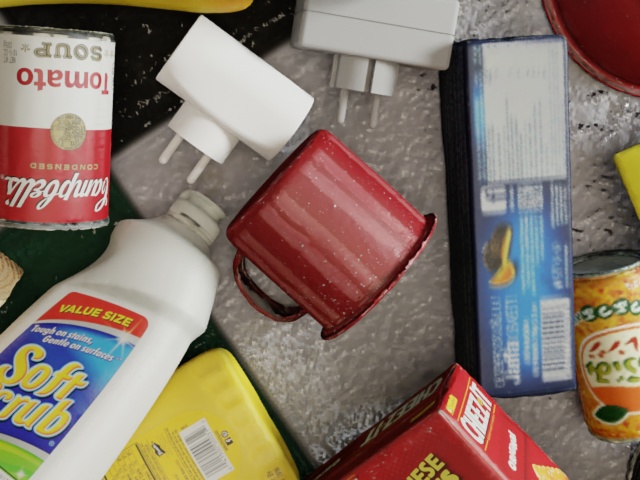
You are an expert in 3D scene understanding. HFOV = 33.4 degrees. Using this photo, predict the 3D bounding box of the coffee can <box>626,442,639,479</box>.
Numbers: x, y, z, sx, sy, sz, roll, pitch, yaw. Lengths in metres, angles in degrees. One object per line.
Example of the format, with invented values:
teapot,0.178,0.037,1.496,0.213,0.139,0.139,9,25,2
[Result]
coffee can,0.269,0.167,0.639,0.140,0.103,0.103,2,99,-8

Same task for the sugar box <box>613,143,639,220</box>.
sugar box,0.242,0.015,0.606,0.093,0.048,0.176,-23,89,18

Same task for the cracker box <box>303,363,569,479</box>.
cracker box,0.085,0.200,0.598,0.164,0.072,0.213,-42,93,23

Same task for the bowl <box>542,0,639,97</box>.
bowl,0.209,-0.160,0.603,0.162,0.055,0.162,-1,100,-8

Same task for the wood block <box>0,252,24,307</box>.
wood block,-0.262,0.073,0.561,0.090,0.090,0.206,41,92,-13

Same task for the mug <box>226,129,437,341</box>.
mug,-0.004,0.001,0.591,0.081,0.093,0.117,42,125,-7

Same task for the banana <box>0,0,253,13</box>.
banana,-0.136,-0.134,0.559,0.197,0.069,0.037,-7,140,-13

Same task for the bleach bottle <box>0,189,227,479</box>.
bleach bottle,-0.141,0.075,0.573,0.103,0.068,0.250,30,76,22

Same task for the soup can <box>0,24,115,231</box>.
soup can,-0.144,-0.060,0.566,0.068,0.068,0.102,3,99,-8

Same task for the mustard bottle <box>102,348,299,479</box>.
mustard bottle,-0.114,0.147,0.607,0.191,0.058,0.096,-30,88,-2
